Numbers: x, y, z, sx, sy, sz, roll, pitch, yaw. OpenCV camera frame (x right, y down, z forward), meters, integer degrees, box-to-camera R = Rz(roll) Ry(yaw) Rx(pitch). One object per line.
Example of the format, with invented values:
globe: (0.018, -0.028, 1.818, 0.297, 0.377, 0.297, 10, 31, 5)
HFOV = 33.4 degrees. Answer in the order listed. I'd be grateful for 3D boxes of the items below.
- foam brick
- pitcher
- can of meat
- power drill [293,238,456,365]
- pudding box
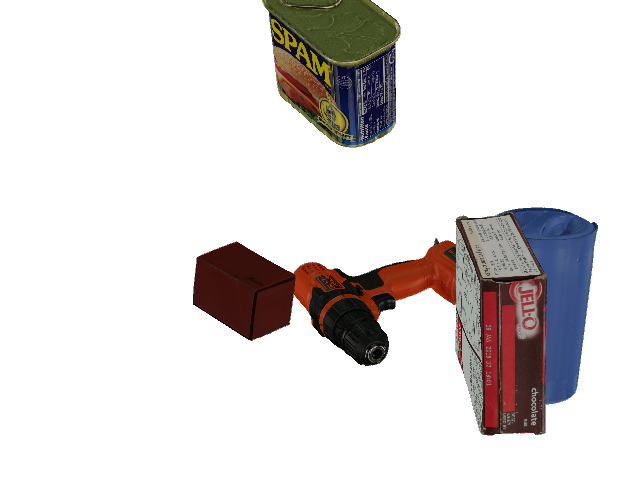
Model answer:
foam brick: (-0.069, 0.044, 0.952, 0.078, 0.051, 0.052, 29, 33, 35)
pitcher: (0.276, 0.087, 1.386, 0.149, 0.243, 0.144, 5, 19, 16)
can of meat: (0.008, -0.124, 0.732, 0.057, 0.084, 0.102, -32, 55, -20)
power drill: (0.081, 0.060, 1.102, 0.187, 0.057, 0.185, -10, 27, -20)
pudding box: (0.099, 0.043, 0.593, 0.039, 0.090, 0.113, -3, 19, 0)
